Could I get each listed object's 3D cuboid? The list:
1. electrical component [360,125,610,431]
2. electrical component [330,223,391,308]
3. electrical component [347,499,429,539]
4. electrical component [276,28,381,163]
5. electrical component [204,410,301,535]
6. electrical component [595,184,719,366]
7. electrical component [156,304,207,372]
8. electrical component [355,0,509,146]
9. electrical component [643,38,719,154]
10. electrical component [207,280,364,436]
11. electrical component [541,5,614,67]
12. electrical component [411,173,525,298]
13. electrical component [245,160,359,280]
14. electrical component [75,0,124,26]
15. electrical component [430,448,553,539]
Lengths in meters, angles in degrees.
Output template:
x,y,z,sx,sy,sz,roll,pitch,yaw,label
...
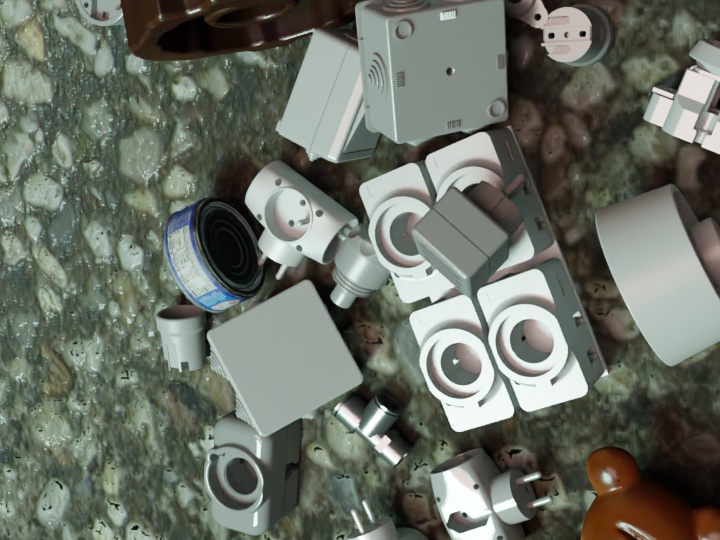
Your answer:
x,y,z,sx,sy,sz,roll,pitch,yaw,label
0.084,0.008,0.747,0.105,0.060,0.186,-21,90,28,electrical component
0.000,0.000,0.798,0.043,0.043,0.062,40,116,14,electrical component
0.015,0.213,0.814,0.044,0.077,0.079,-25,88,29,electrical component
-0.011,-0.117,0.768,0.061,0.062,0.096,30,112,19,electrical component
-0.086,0.159,0.863,0.054,0.059,0.095,10,105,25,electrical component
0.198,-0.002,0.665,0.060,0.108,0.108,-27,88,22,electrical component
-0.145,0.056,0.884,0.040,0.040,0.046,5,109,26,electrical component
0.049,-0.135,0.706,0.048,0.100,0.099,-135,35,-59,electrical component
0.222,-0.106,0.658,0.078,0.058,0.057,26,114,20,electrical component
-0.058,0.068,0.815,0.100,0.048,0.099,-28,86,-13,electrical component
0.139,-0.152,0.695,0.040,0.046,0.040,6,103,26,electrical component
0.077,-0.030,0.675,0.047,0.065,0.076,43,87,13,electrical component
-0.052,-0.029,0.817,0.077,0.044,0.079,38,114,15,electrical component
-0.188,-0.219,0.844,0.055,0.047,0.055,6,103,26,electrical component
0.101,0.168,0.781,0.079,0.043,0.077,-26,88,29,electrical component
